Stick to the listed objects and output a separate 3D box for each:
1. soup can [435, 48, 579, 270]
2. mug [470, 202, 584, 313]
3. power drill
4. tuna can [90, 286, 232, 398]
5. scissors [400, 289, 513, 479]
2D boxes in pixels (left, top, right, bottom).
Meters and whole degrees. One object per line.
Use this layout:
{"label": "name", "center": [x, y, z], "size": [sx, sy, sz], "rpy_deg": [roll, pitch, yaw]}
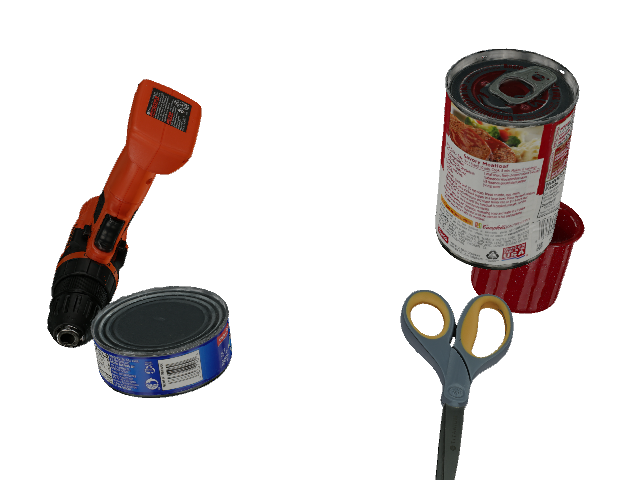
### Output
{"label": "soup can", "center": [0.099, -0.042, 0.578], "size": [0.068, 0.102, 0.068], "rpy_deg": [-1, 42, 0]}
{"label": "mug", "center": [0.177, 0.006, 0.978], "size": [0.093, 0.081, 0.117], "rpy_deg": [-13, 38, -28]}
{"label": "power drill", "center": [-0.165, -0.024, 0.870], "size": [0.057, 0.188, 0.184], "rpy_deg": [25, 31, -18]}
{"label": "tuna can", "center": [-0.098, 0.063, 0.669], "size": [0.086, 0.034, 0.086], "rpy_deg": [-4, 25, 2]}
{"label": "scissors", "center": [0.083, 0.102, 0.782], "size": [0.096, 0.016, 0.201], "rpy_deg": [22, 45, 15]}
